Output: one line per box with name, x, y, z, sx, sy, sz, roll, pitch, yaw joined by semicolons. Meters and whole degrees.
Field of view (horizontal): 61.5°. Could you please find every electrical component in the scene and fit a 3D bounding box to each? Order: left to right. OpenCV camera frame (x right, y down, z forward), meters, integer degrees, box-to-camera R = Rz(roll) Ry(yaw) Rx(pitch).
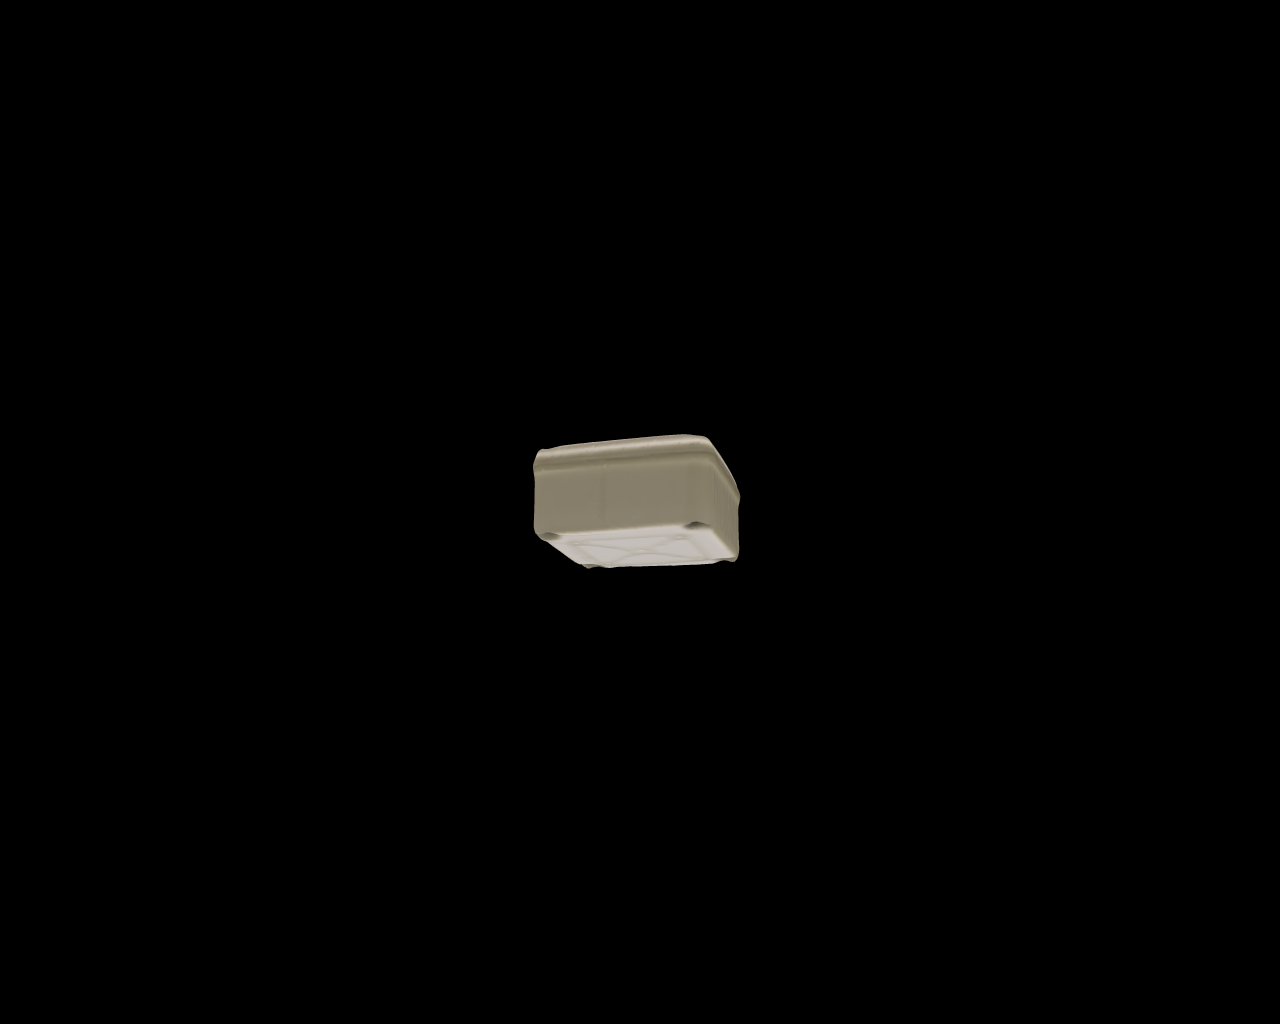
electrical component;0.001;-0.003;0.650;0.109;0.056;0.108;-4;-15;14
